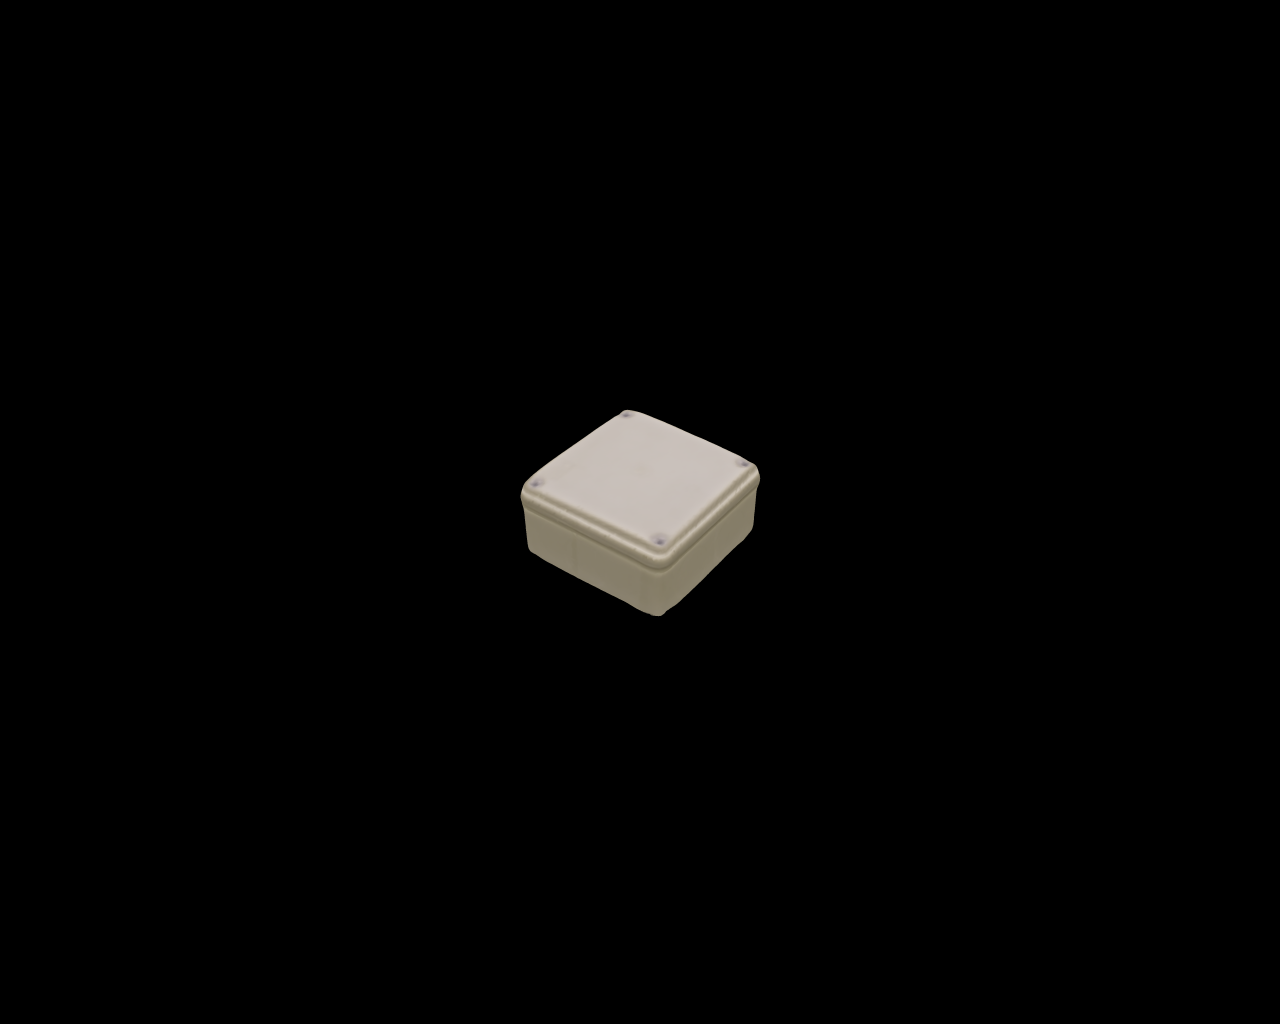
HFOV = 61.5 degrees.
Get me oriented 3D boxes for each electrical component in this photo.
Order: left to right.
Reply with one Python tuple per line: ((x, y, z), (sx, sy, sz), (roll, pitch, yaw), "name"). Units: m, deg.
((0.001, -0.003, 0.650), (0.109, 0.056, 0.109), (26, 46, 28), "electrical component")
